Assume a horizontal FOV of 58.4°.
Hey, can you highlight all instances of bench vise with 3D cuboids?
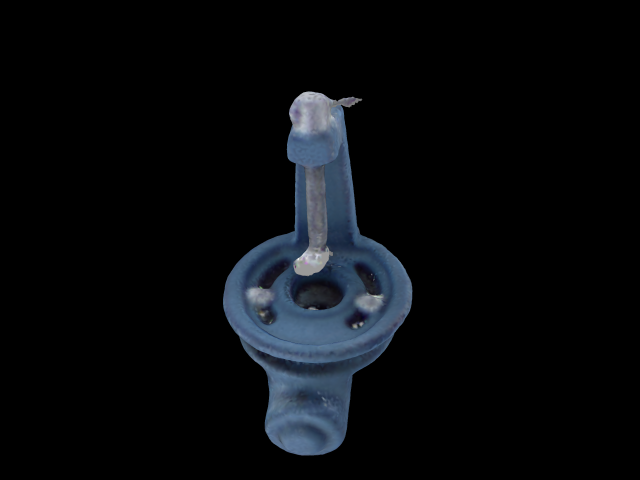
[{"bbox_3d":[-0.008,0.002,0.398,0.121,0.220,0.207,-4,22,-9],"label":"bench vise"}]
